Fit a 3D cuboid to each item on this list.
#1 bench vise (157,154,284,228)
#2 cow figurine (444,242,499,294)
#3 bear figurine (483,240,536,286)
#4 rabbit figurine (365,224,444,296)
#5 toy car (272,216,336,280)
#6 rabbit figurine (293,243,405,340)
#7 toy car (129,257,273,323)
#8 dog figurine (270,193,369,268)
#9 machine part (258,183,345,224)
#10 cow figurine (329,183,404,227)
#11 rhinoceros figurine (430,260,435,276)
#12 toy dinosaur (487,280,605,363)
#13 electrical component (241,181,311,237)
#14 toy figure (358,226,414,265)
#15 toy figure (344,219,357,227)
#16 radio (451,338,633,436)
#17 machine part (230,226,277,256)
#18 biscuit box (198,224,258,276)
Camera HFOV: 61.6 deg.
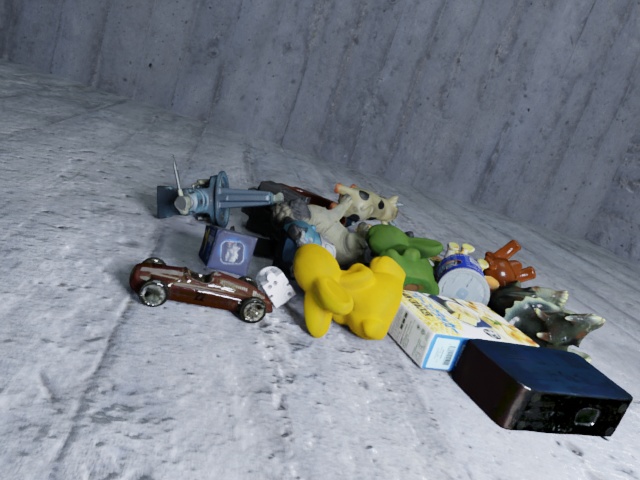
[{"bbox_3d":[-0.195,-0.083,1.079,0.241,0.128,0.223,0,-5,1],"label":"bench vise"},{"bbox_3d":[0.345,0.086,1.252,0.068,0.098,0.167,2,34,-21],"label":"cow figurine"},{"bbox_3d":[0.463,0.070,1.327,0.120,0.132,0.195,62,8,11],"label":"bear figurine"},{"bbox_3d":[0.148,0.031,0.987,0.159,0.121,0.170,0,44,-16],"label":"rabbit figurine"},{"bbox_3d":[-0.023,0.021,0.934,0.103,0.109,0.162,13,0,-13],"label":"toy car"},{"bbox_3d":[0.027,0.079,0.814,0.173,0.122,0.162,38,37,-6],"label":"rabbit figurine"},{"bbox_3d":[-0.162,0.067,0.753,0.202,0.053,0.089,13,13,-19],"label":"toy car"},{"bbox_3d":[-0.005,-0.003,1.079,0.190,0.121,0.172,-16,71,-49],"label":"dog figurine"},{"bbox_3d":[-0.051,-0.065,1.302,0.201,0.087,0.201,23,14,15],"label":"machine part"},{"bbox_3d":[0.116,-0.080,1.259,0.127,0.085,0.195,26,13,22],"label":"cow figurine"},{"bbox_3d":[0.186,0.072,1.118,0.112,0.073,0.190,21,15,15],"label":"rhinoceros figurine"},{"bbox_3d":[0.403,0.145,1.055,0.192,0.131,0.405,16,9,-11],"label":"toy dinosaur"},{"bbox_3d":[-0.102,-0.064,1.176,0.134,0.114,0.058,22,11,13],"label":"electrical component"},{"bbox_3d":[0.135,0.018,1.209,0.180,0.089,0.082,-7,65,-41],"label":"toy figure"},{"bbox_3d":[0.034,-0.065,1.459,0.154,0.064,0.058,15,-23,-32],"label":"toy figure"},{"bbox_3d":[0.322,0.213,0.778,0.229,0.073,0.131,10,18,-23],"label":"radio"},{"bbox_3d":[-0.116,0.008,1.051,0.139,0.039,0.084,13,24,-29],"label":"machine part"},{"bbox_3d":[-0.150,0.012,0.846,0.063,0.059,0.203,16,-2,-16],"label":"biscuit box"}]
